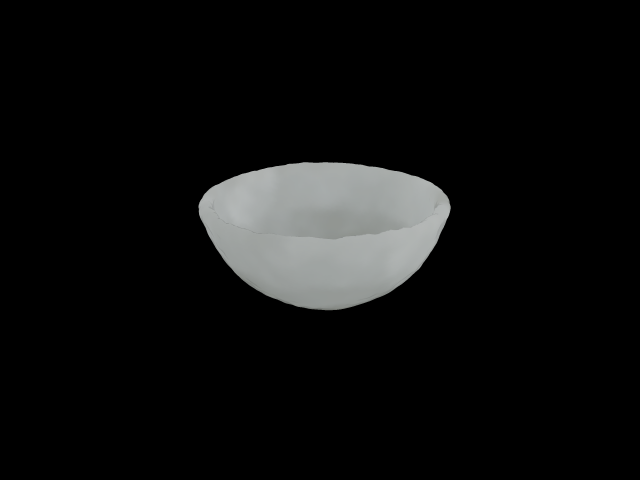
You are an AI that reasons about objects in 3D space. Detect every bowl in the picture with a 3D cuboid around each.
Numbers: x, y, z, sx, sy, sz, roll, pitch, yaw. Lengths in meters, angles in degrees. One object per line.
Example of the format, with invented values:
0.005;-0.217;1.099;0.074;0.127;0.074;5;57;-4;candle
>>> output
0.004;0.001;0.400;0.167;0.075;0.167;0;23;0;bowl
